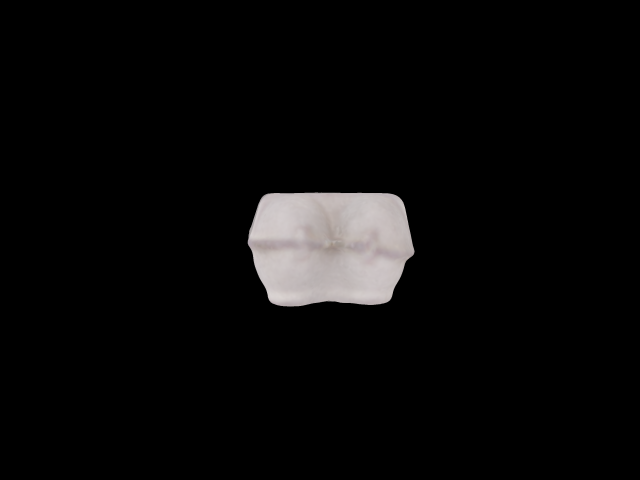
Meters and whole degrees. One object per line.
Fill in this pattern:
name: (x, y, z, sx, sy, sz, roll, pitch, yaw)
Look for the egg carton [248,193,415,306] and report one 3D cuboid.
egg carton: (0.004, 0.001, 0.400, 0.107, 0.069, 0.150, -1, 4, -7)
